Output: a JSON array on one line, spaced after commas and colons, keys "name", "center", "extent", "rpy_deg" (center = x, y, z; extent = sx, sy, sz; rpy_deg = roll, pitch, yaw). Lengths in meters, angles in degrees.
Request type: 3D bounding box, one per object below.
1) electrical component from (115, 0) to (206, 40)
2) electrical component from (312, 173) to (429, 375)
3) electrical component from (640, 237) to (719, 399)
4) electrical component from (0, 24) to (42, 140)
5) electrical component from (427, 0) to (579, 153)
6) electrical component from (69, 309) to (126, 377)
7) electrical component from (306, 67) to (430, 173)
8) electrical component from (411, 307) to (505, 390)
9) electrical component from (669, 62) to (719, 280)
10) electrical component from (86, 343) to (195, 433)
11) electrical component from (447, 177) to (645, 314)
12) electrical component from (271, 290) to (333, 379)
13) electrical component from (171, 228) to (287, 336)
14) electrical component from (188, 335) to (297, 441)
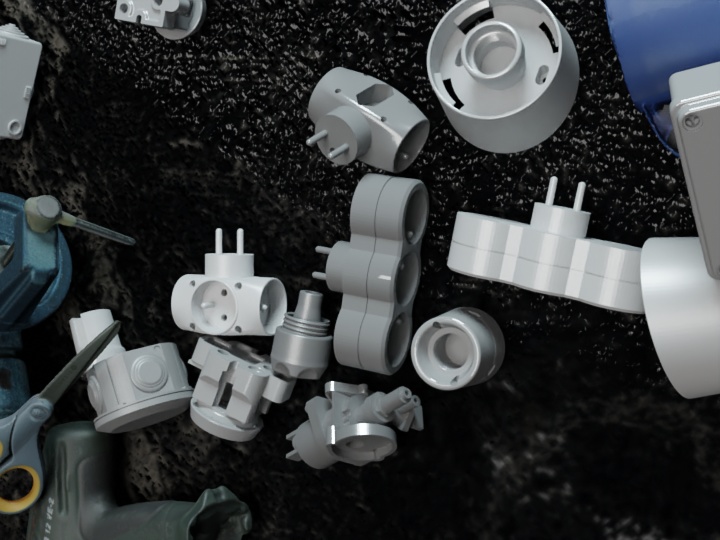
[{"name": "electrical component", "center": [-0.149, -0.202, 0.819], "extent": [0.066, 0.055, 0.048], "rpy_deg": [15, 99, 23]}, {"name": "electrical component", "center": [0.000, 0.000, 0.763], "extent": [0.074, 0.052, 0.138], "rpy_deg": [10, 97, 24]}, {"name": "electrical component", "center": [0.207, 0.027, 0.645], "extent": [0.064, 0.099, 0.099], "rpy_deg": [-7, 90, 19]}, {"name": "electrical component", "center": [-0.314, -0.156, 0.875], "extent": [0.048, 0.100, 0.099], "rpy_deg": [24, 103, 35]}, {"name": "electrical component", "center": [0.095, -0.134, 0.720], "extent": [0.099, 0.064, 0.099], "rpy_deg": [-4, 78, 20]}, {"name": "electrical component", "center": [-0.213, 0.059, 0.872], "extent": [0.040, 0.040, 0.046], "rpy_deg": [-24, 77, 24]}, {"name": "electrical component", "center": [-0.005, -0.098, 0.748], "extent": [0.077, 0.079, 0.043], "rpy_deg": [35, 135, 19]}, {"name": "electrical component", "center": [0.066, 0.055, 0.738], "extent": [0.055, 0.047, 0.055], "rpy_deg": [1, 93, 25]}, {"name": "electrical component", "center": [0.228, -0.060, 0.568], "extent": [0.109, 0.056, 0.108], "rpy_deg": [-12, 117, 19]}, {"name": "electrical component", "center": [-0.170, 0.092, 0.832], "extent": [0.080, 0.080, 0.051], "rpy_deg": [-24, 78, 24]}, {"name": "electrical component", "center": [0.129, -0.023, 0.703], "extent": [0.138, 0.052, 0.073], "rpy_deg": [14, 98, 24]}, {"name": "electrical component", "center": [-0.041, 0.047, 0.789], "extent": [0.043, 0.043, 0.062], "rpy_deg": [13, 96, 24]}, {"name": "electrical component", "center": [-0.099, 0.008, 0.813], "extent": [0.077, 0.044, 0.079], "rpy_deg": [2, 94, 25]}, {"name": "electrical component", "center": [-0.094, 0.091, 0.808], "extent": [0.078, 0.058, 0.057], "rpy_deg": [25, 102, 14]}]
